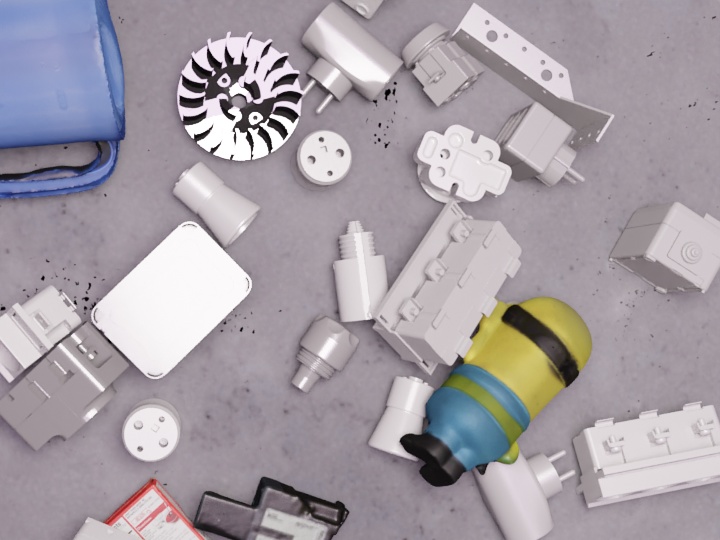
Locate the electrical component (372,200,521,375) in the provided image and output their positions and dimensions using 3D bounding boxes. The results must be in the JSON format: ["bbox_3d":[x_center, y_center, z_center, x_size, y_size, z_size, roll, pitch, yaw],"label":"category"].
[{"bbox_3d":[0.074,0.015,0.872,0.078,0.063,0.121,47,66,-32],"label":"electrical component"}]

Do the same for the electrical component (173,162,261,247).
[{"bbox_3d":[-0.119,-0.056,0.873,0.065,0.044,0.044,42,83,-2],"label":"electrical component"}]

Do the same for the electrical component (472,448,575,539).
[{"bbox_3d":[0.144,0.179,0.908,0.079,0.044,0.077,-26,93,-9],"label":"electrical component"}]

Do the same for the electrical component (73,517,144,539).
[{"bbox_3d":[-0.201,0.281,0.818,0.089,0.061,0.150,23,99,-3],"label":"electrical component"}]

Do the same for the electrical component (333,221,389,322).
[{"bbox_3d":[0.000,0.000,0.889,0.043,0.043,0.081,-7,90,-9],"label":"electrical component"}]

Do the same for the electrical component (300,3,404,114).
[{"bbox_3d":[-0.018,-0.166,0.890,0.077,0.043,0.079,40,89,-4],"label":"electrical component"}]

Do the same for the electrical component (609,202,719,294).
[{"bbox_3d":[0.266,-0.021,0.907,0.062,0.096,0.061,32,84,-7],"label":"electrical component"}]

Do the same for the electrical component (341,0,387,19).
[{"bbox_3d":[-0.003,-0.259,0.868,0.100,0.100,0.048,35,71,-7],"label":"electrical component"}]

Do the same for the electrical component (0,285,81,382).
[{"bbox_3d":[-0.255,0.047,0.832,0.042,0.081,0.064,51,53,-6],"label":"electrical component"}]

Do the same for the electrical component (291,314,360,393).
[{"bbox_3d":[-0.033,0.071,0.882,0.043,0.043,0.062,35,85,-7],"label":"electrical component"}]

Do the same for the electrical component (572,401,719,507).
[{"bbox_3d":[0.249,0.156,0.915,0.121,0.078,0.063,-9,68,-9],"label":"electrical component"}]

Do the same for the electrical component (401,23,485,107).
[{"bbox_3d":[0.067,-0.172,0.900,0.048,0.066,0.055,-42,87,30],"label":"electrical component"}]

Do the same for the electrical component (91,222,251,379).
[{"bbox_3d":[-0.149,0.024,0.857,0.113,0.057,0.078,-45,96,-8],"label":"electrical component"}]

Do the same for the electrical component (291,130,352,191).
[{"bbox_3d":[-0.032,-0.089,0.880,0.045,0.055,0.045,0,89,-9],"label":"electrical component"}]

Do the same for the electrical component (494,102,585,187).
[{"bbox_3d":[0.156,-0.096,0.906,0.077,0.066,0.047,35,83,-7],"label":"electrical component"}]

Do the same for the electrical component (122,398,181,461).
[{"bbox_3d":[-0.165,0.126,0.853,0.045,0.055,0.045,0,89,-9],"label":"electrical component"}]

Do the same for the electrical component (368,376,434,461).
[{"bbox_3d":[0.037,0.121,0.894,0.044,0.044,0.065,20,81,-8],"label":"electrical component"}]

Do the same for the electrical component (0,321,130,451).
[{"bbox_3d":[-0.227,0.093,0.829,0.089,0.050,0.055,-40,96,22],"label":"electrical component"}]

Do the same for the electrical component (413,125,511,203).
[{"bbox_3d":[0.080,-0.086,0.898,0.078,0.057,0.058,23,85,-8],"label":"electrical component"}]
